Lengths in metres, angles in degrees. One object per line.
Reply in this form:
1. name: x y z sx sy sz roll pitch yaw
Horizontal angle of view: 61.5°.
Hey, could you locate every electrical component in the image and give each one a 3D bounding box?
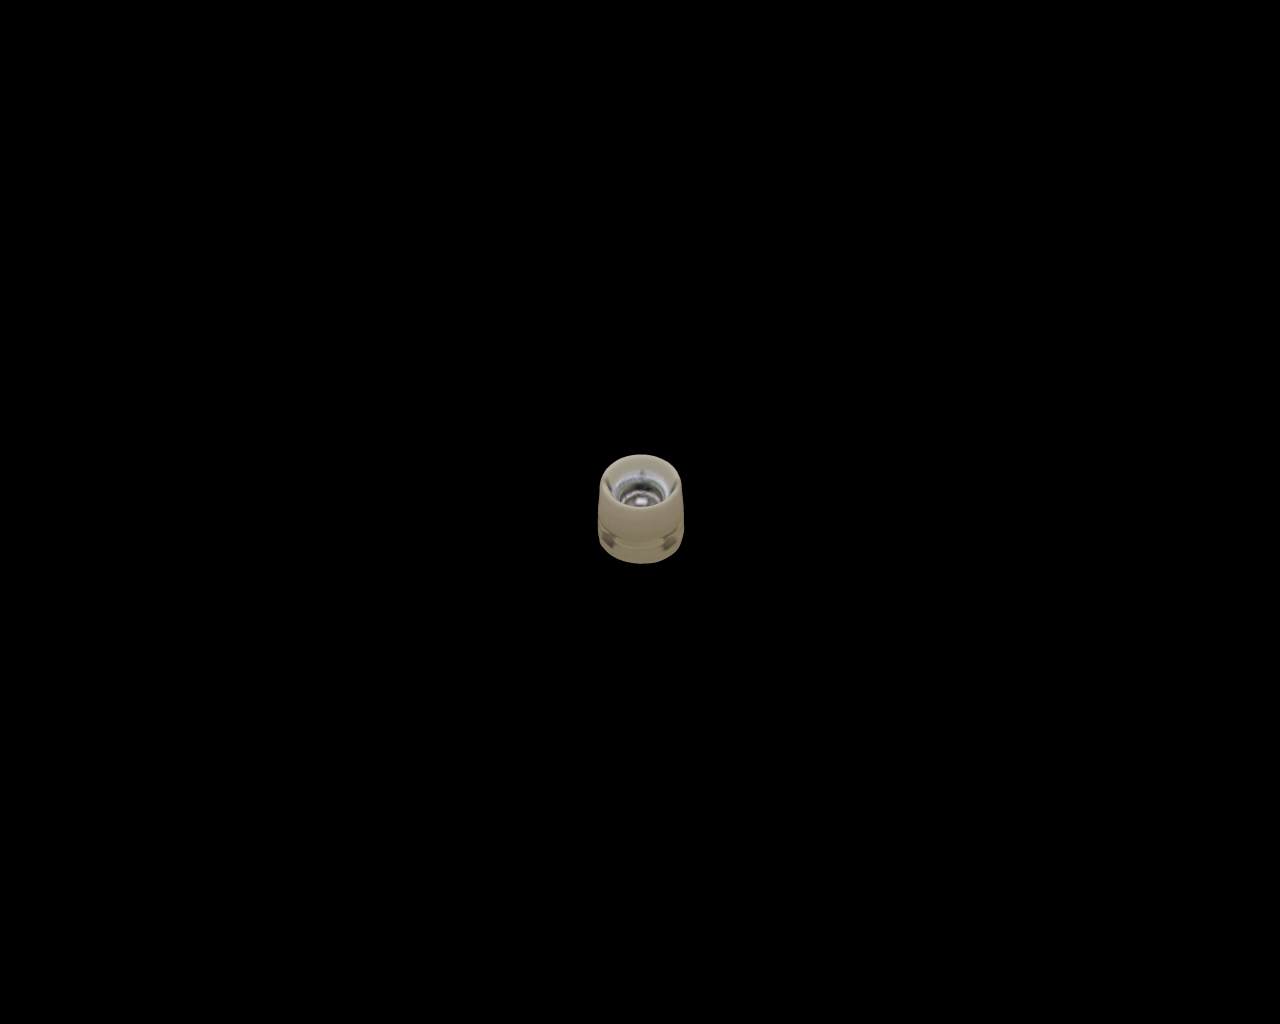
1. electrical component: 0.001 -0.003 0.650 0.055 0.055 0.047 0 -44 0
